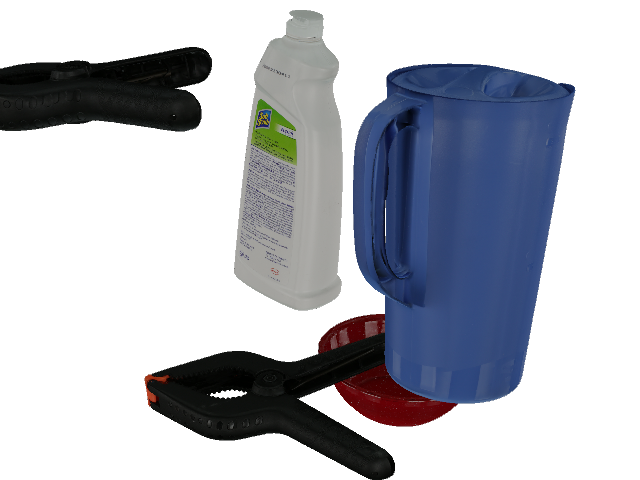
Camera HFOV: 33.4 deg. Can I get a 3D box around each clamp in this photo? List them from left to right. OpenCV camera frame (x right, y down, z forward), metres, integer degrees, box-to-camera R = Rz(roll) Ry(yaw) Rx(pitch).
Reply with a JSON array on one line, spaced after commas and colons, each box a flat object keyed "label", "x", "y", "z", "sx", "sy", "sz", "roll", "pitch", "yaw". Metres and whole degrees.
[{"label": "clamp", "x": -0.149, "y": -0.099, "z": 0.688, "sx": 0.171, "sy": 0.039, "sz": 0.120, "roll": 3, "pitch": 20, "yaw": 7}, {"label": "clamp", "x": -0.032, "y": 0.118, "z": 0.846, "sx": 0.210, "sy": 0.036, "sz": 0.164, "roll": 5, "pitch": 30, "yaw": 13}]

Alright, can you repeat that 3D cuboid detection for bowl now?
[{"label": "bowl", "x": 0.077, "y": 0.133, "z": 1.041, "sx": 0.162, "sy": 0.055, "sz": 0.162, "roll": 3, "pitch": 25, "yaw": -1}]

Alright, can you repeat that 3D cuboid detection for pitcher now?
[{"label": "pitcher", "x": 0.100, "y": -0.004, "z": 0.791, "sx": 0.149, "sy": 0.243, "sz": 0.145, "roll": 4, "pitch": 20, "yaw": 5}]

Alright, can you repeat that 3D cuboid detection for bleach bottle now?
[{"label": "bleach bottle", "x": -0.019, "y": -0.071, "z": 0.928, "sx": 0.103, "sy": 0.251, "sz": 0.067, "roll": 25, "pitch": 31, "yaw": 33}]
